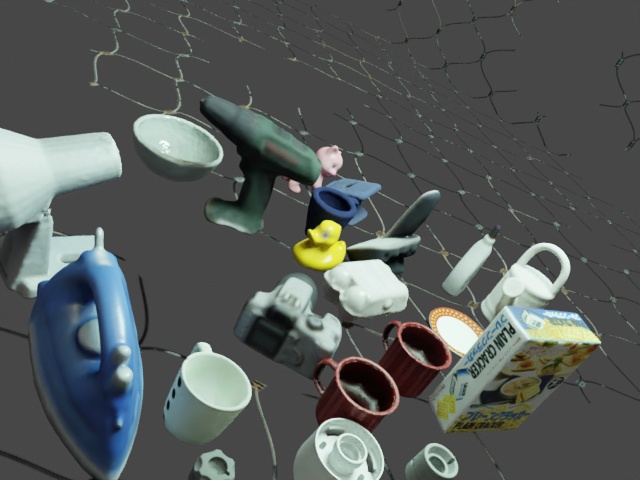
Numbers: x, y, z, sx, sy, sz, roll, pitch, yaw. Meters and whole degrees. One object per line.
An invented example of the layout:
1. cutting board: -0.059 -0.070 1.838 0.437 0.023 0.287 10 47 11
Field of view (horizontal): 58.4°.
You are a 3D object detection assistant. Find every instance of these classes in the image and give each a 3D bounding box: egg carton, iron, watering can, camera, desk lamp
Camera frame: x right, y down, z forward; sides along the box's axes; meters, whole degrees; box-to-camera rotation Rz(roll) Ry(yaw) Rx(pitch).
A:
1. egg carton: 0.080 0.089 0.986 0.151 0.069 0.107 -4 44 -43
2. iron: -0.235 0.113 0.621 0.119 0.141 0.257 3 39 -37
3. watering can: 0.411 0.094 1.129 0.101 0.194 0.173 36 31 11
4. camera: -0.031 0.106 0.839 0.143 0.100 0.137 29 31 1
5. desk lamp: -0.335 -0.039 0.690 0.204 0.213 0.117 -6 45 -44

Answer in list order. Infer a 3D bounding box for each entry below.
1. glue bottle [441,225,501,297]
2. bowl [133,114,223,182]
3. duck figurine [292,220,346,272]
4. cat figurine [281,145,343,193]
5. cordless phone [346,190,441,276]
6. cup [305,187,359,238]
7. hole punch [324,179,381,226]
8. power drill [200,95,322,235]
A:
1. glue bottle: 0.312 0.038 1.151 0.037 0.173 0.078 41 33 20
2. bowl: -0.268 -0.157 1.055 0.168 0.074 0.167 21 32 -13
3. duck figurine: 0.010 0.004 1.037 0.105 0.086 0.077 2 40 -37
4. cat figurine: -0.005 -0.162 1.238 0.128 0.117 0.067 0 41 -39
5. cordless phone: 0.145 -0.021 1.089 0.094 0.185 0.148 42 33 21
6. cup: 0.019 -0.043 1.104 0.118 0.095 0.091 -11 49 -47
7. hole punch: 0.063 -0.097 1.224 0.101 0.091 0.109 36 31 12
8. power drill: -0.123 -0.119 0.988 0.230 0.208 0.075 17 32 -19
